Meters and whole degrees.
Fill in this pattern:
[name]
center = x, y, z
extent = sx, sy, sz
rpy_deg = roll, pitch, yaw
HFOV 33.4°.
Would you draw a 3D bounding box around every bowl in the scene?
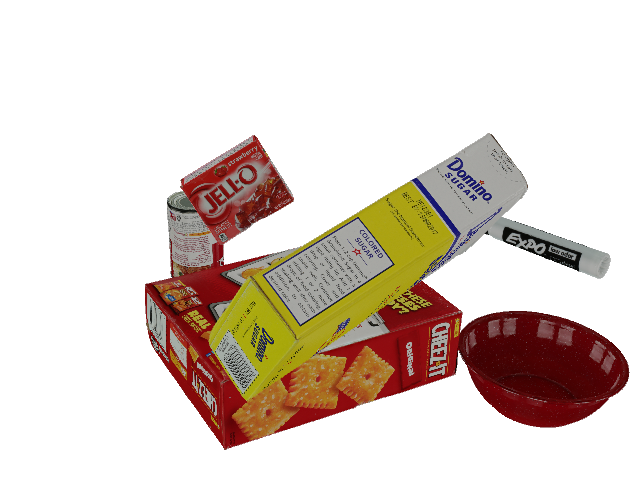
[bowl]
center = 0.208, 0.130, 1.021
extent = 0.162, 0.055, 0.162
rpy_deg = 4, 26, -2

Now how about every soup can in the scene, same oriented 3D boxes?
[soup can]
center = -0.154, -0.005, 1.313
extent = 0.068, 0.102, 0.068
rpy_deg = 0, 26, 0

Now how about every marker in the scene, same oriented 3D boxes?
[marker]
center = 0.154, -0.001, 0.784
extent = 0.121, 0.020, 0.020
rpy_deg = 23, 14, 36

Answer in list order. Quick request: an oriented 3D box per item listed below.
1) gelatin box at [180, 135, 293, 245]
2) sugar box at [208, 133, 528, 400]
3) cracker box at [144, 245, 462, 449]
[gelatin box]
center = -0.082, -0.049, 1.050
extent = 0.089, 0.073, 0.030
rpy_deg = -31, 19, 4
[sugar box]
center = 0.027, 0.013, 0.578
extent = 0.176, 0.048, 0.093
rpy_deg = -29, -12, -30
[cracker box]
center = -0.017, 0.076, 0.885
extent = 0.213, 0.072, 0.164
rpy_deg = -13, 30, -26
